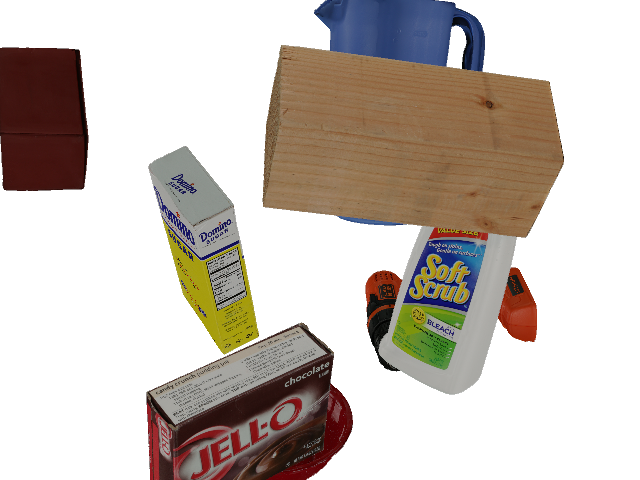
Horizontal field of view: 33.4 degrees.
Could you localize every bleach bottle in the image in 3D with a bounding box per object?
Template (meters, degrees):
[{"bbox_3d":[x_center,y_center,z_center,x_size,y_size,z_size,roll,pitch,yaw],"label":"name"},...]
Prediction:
[{"bbox_3d":[0.123,0.014,0.971,0.103,0.251,0.067,28,35,30],"label":"bleach bottle"}]

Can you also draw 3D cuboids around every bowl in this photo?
[{"bbox_3d":[-0.049,0.195,1.064,0.162,0.055,0.162,1,31,-1],"label":"bowl"}]

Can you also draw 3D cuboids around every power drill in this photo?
[{"bbox_3d":[0.145,0.085,1.208,0.187,0.057,0.184,-3,27,-1],"label":"power drill"}]

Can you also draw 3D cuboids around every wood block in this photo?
[{"bbox_3d":[0.065,-0.073,0.802,0.206,0.091,0.090,7,-40,-7],"label":"wood block"}]

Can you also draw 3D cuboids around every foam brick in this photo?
[{"bbox_3d":[-0.175,-0.076,0.670,0.051,0.078,0.053,-2,-38,-17],"label":"foam brick"}]

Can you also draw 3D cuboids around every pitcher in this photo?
[{"bbox_3d":[0.080,-0.143,1.150,0.149,0.243,0.144,10,14,29],"label":"pitcher"}]

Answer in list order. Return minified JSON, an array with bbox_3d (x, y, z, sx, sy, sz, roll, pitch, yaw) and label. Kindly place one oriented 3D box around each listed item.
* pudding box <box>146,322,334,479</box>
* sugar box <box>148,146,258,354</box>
[{"bbox_3d":[-0.048,0.110,0.643,0.113,0.090,0.039,-24,49,-30],"label":"pudding box"},{"bbox_3d":[-0.103,0.012,0.949,0.048,0.176,0.093,-28,50,-16],"label":"sugar box"}]
